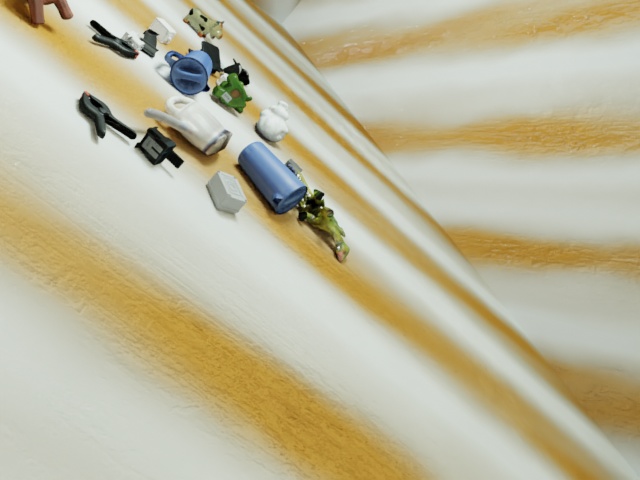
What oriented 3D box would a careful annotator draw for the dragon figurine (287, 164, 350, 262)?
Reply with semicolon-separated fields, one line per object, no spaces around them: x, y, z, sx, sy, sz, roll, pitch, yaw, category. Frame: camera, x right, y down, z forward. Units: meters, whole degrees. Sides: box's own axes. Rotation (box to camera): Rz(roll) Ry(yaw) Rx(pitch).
0.006;-0.095;1.881;0.238;0.121;0.419;47;15;-51;dragon figurine

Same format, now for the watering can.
-0.390;-0.346;1.568;0.223;0.103;0.353;43;21;-8;watering can

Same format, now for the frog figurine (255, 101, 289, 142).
-0.180;-0.483;2.102;0.137;0.157;0.124;46;23;-1;frog figurine
